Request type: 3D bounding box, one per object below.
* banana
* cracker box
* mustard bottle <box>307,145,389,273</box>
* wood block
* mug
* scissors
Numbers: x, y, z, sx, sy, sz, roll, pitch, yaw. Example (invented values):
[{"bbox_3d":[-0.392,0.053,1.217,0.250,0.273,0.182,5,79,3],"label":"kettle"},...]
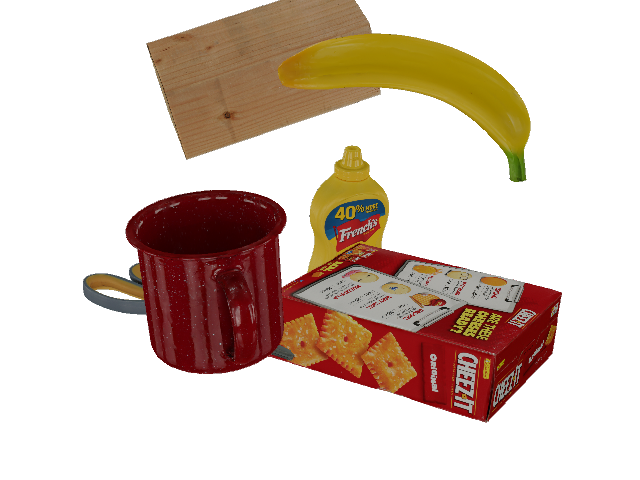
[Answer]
[{"bbox_3d":[0.071,-0.106,0.745,0.197,0.069,0.037,21,-2,-11],"label":"banana"},{"bbox_3d":[0.084,0.076,0.954,0.214,0.072,0.163,14,23,28],"label":"cracker box"},{"bbox_3d":[0.034,-0.021,1.267,0.096,0.192,0.058,-9,29,-20],"label":"mustard bottle"},{"bbox_3d":[-0.055,-0.170,1.059,0.206,0.091,0.090,-19,46,-6],"label":"wood block"},{"bbox_3d":[-0.059,0.030,0.622,0.093,0.081,0.117,-13,28,-20],"label":"mug"},{"bbox_3d":[-0.099,0.053,0.883,0.202,0.016,0.096,13,24,17],"label":"scissors"}]
